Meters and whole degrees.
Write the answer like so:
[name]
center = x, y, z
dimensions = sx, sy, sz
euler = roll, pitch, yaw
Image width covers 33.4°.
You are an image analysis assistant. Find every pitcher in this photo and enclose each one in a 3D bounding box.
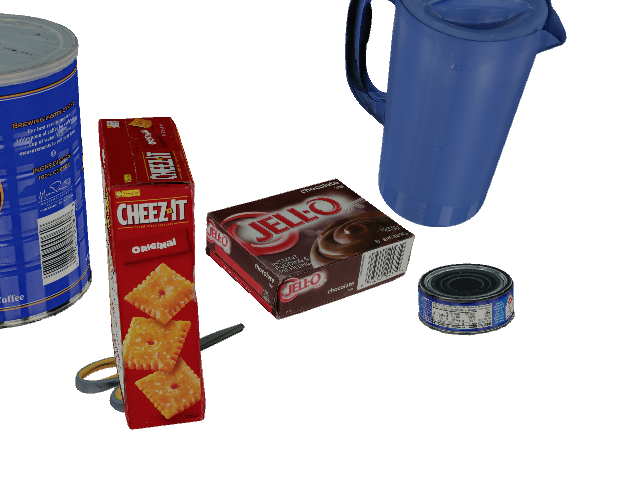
[pitcher]
center = 0.109, -0.133, 0.979
dimensions = 0.144, 0.149, 0.243
euler = -17, -39, -21

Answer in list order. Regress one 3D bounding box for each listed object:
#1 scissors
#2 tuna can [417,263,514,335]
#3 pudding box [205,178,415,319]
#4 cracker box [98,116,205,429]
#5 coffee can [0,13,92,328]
[scissors]
center = -0.147, 0.130, 1.089
dimensions = 0.201, 0.016, 0.096
euler = -12, 31, -28
[tuna can]
center = 0.130, 0.051, 0.952
dimensions = 0.086, 0.034, 0.086
euler = -4, 21, 1
[pudding box]
center = -0.008, 0.003, 0.721
dimensions = 0.113, 0.039, 0.090
euler = -15, 38, -34
[cracker box]
center = -0.141, 0.022, 0.892
dimensions = 0.072, 0.214, 0.164
euler = -5, 26, -13
[coffee can]
center = -0.177, -0.039, 0.569
dimensions = 0.103, 0.140, 0.103
euler = 2, 28, -1
